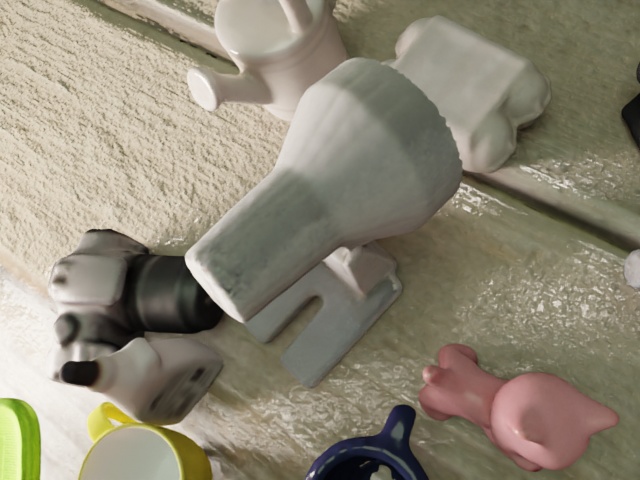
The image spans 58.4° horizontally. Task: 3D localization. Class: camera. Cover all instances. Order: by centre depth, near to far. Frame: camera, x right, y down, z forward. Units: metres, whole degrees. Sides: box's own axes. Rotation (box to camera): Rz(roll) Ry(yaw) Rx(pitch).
[{"bbox_3d":[-0.162,0.061,0.508,0.136,0.101,0.143,1,74,16],"label":"camera"}]

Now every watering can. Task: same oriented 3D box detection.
[{"bbox_3d":[-0.043,-0.185,0.499,0.100,0.194,0.173,13,77,19],"label":"watering can"}]

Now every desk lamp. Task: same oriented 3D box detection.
[{"bbox_3d":[0.004,0.001,0.419,0.117,0.214,0.203,40,87,22],"label":"desk lamp"}]

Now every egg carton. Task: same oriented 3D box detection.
[{"bbox_3d":[0.117,-0.128,0.505,0.150,0.069,0.107,36,86,22],"label":"egg carton"}]

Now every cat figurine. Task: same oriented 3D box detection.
[{"bbox_3d":[0.130,0.117,0.401,0.127,0.118,0.067,21,80,20],"label":"cat figurine"}]

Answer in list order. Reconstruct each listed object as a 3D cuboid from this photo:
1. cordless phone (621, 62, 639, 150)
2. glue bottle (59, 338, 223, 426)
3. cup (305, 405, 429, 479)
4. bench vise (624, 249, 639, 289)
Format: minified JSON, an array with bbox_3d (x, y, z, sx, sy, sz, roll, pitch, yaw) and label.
[{"bbox_3d":[0.288,-0.102,0.387,0.094,0.185,0.147,-23,69,8],"label":"cordless phone"},{"bbox_3d":[-0.141,0.108,0.449,0.037,0.173,0.078,36,86,22],"label":"glue bottle"},{"bbox_3d":[0.046,0.177,0.418,0.091,0.095,0.118,19,79,20],"label":"cup"},{"bbox_3d":[0.303,0.023,0.326,0.207,0.220,0.121,-18,70,10],"label":"bench vise"}]
